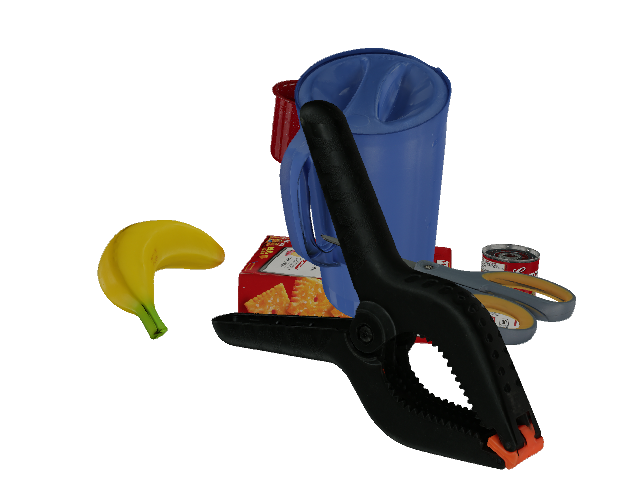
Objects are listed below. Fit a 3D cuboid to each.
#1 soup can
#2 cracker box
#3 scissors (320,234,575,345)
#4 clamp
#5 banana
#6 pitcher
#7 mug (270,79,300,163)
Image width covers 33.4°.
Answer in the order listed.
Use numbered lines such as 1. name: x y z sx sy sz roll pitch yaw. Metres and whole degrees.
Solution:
1. soup can: 0.222 0.062 1.270 0.068 0.102 0.068 3 15 -1
2. cracker box: 0.031 0.051 1.141 0.214 0.072 0.164 4 14 7
3. scissors: 0.079 0.033 0.767 0.202 0.016 0.096 11 27 17
4. clamp: 0.033 0.035 0.561 0.210 0.165 0.036 35 32 31
5. banana: -0.117 0.017 0.765 0.037 0.069 0.197 -34 8 15
6. pitcher: 0.042 -0.038 0.973 0.149 0.243 0.145 -4 41 0
7. mug: -0.009 -0.136 1.239 0.093 0.081 0.117 17 27 18
